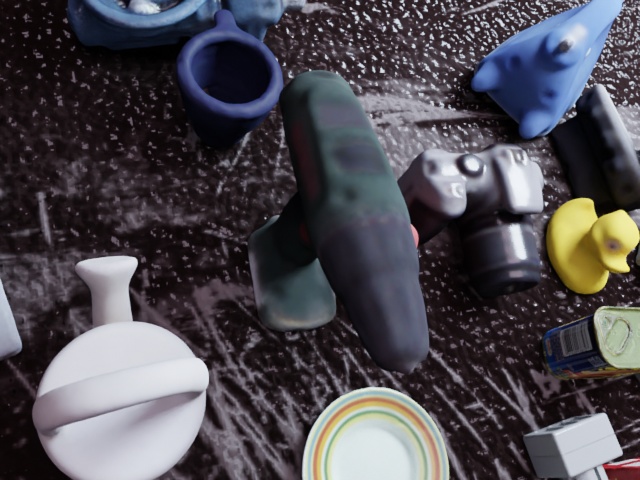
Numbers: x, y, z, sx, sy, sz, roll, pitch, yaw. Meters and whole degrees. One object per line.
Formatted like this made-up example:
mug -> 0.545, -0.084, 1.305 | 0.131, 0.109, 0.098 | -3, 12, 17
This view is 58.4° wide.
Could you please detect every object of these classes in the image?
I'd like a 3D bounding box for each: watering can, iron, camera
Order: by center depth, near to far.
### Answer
watering can -> -0.127, 0.097, 0.363 | 0.101, 0.193, 0.173 | -30, 81, -26
camera -> 0.161, -0.019, 0.561 | 0.143, 0.100, 0.137 | 0, 69, -19
iron -> 0.296, -0.236, 0.673 | 0.118, 0.141, 0.259 | 45, 62, 3

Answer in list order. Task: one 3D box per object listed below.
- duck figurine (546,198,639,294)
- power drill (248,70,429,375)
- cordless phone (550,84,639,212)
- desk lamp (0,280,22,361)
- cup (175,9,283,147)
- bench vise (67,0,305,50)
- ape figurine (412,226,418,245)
duck figurine -> 0.296, -0.002, 0.609 | 0.078, 0.086, 0.104 | 5, 67, -17
power drill -> 0.004, 0.002, 0.439 | 0.076, 0.208, 0.229 | -5, 70, -20
cordless phone -> 0.357, -0.122, 0.623 | 0.094, 0.185, 0.147 | -12, 73, -22
desk lamp -> -0.276, -0.026, 0.352 | 0.118, 0.213, 0.203 | -22, 77, -25
cup -> -0.090, -0.141, 0.529 | 0.092, 0.095, 0.117 | -3, 70, -20
bench vise -> -0.113, -0.251, 0.496 | 0.208, 0.219, 0.121 | -20, 76, -25
ape figurine -> 0.060, 0.007, 0.521 | 0.076, 0.092, 0.078 | 38, 62, 0
